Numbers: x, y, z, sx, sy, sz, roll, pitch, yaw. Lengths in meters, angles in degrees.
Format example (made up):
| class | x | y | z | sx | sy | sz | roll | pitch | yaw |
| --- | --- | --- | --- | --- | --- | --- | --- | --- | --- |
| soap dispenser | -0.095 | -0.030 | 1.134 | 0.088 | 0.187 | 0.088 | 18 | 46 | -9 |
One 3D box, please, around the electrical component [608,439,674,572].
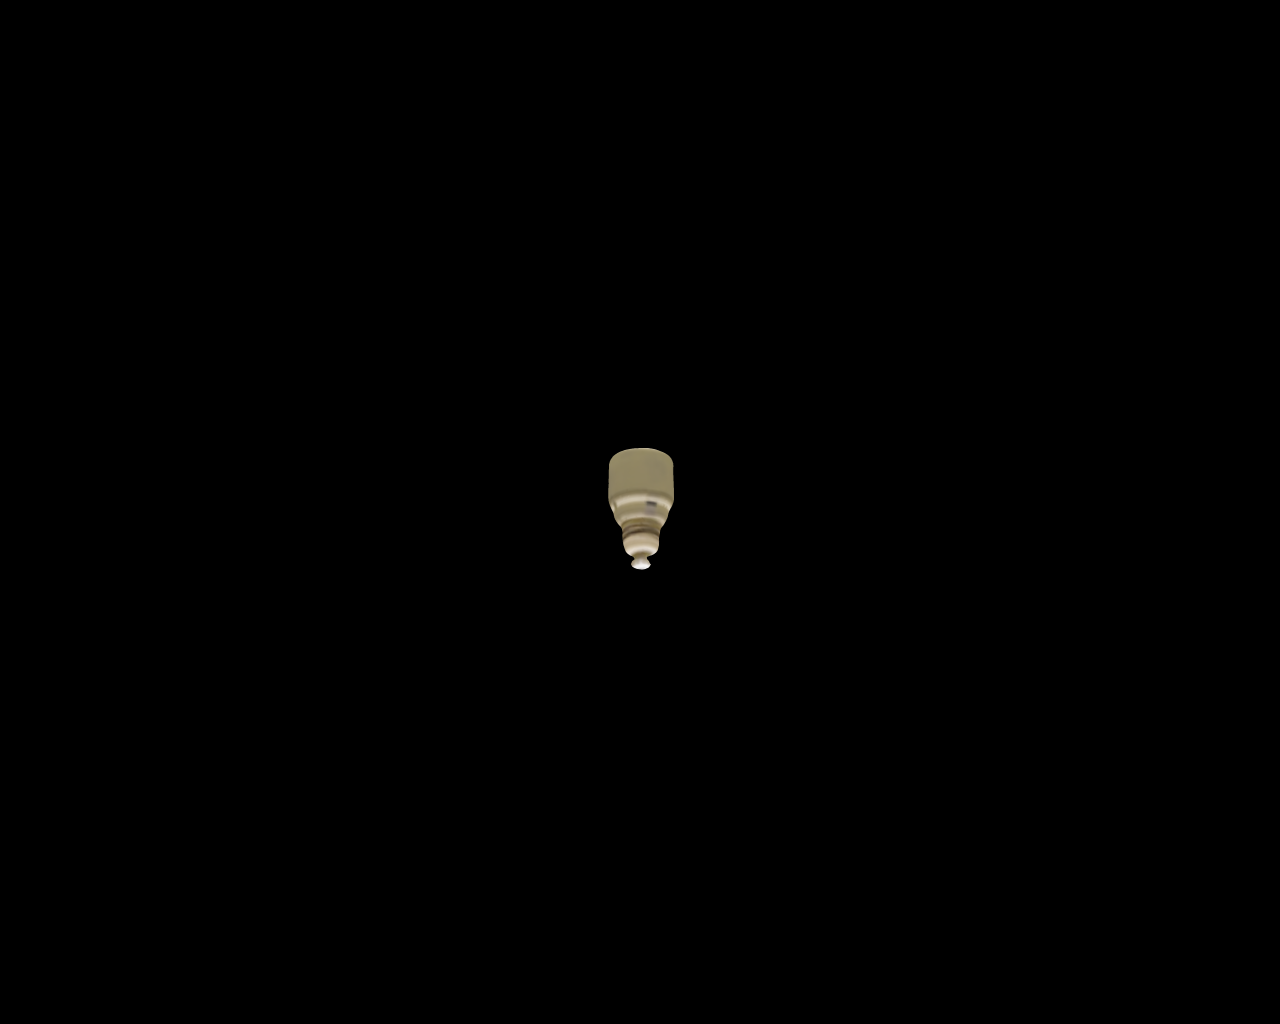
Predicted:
| class | x | y | z | sx | sy | sz | roll | pitch | yaw |
| --- | --- | --- | --- | --- | --- | --- | --- | --- | --- |
| electrical component | 0.001 | -0.003 | 0.650 | 0.040 | 0.078 | 0.040 | 0 | -22 | 0 |
